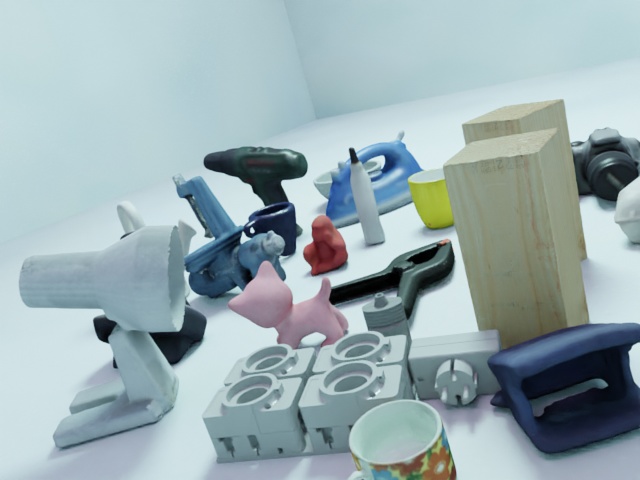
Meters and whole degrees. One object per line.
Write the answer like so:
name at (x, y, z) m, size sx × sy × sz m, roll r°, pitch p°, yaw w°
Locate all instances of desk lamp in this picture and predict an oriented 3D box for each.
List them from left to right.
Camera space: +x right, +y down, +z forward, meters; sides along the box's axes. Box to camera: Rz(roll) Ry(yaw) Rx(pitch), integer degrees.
desk lamp at (-0.230, 0.100, 0.650) m, size 0.203 × 0.214 × 0.118 m, roll -17°, pitch 17°, yaw -1°

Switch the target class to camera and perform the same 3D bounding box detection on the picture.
camera at (0.441, -0.116, 0.910) m, size 0.142 × 0.101 × 0.137 m, roll -9°, pitch 18°, yaw 23°

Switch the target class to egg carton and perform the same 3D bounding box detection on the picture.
egg carton at (0.452, -0.049, 0.735) m, size 0.151 × 0.069 × 0.107 m, roll -29°, pitch 21°, yaw -35°

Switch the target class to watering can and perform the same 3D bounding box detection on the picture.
watering can at (-0.303, 0.019, 1.013) m, size 0.100 × 0.194 × 0.173 m, roll -3°, pitch 22°, yaw 38°

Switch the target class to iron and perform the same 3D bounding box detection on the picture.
iron at (0.101, -0.130, 1.202) m, size 0.259 × 0.141 × 0.118 m, roll -24°, pitch 18°, yaw -24°

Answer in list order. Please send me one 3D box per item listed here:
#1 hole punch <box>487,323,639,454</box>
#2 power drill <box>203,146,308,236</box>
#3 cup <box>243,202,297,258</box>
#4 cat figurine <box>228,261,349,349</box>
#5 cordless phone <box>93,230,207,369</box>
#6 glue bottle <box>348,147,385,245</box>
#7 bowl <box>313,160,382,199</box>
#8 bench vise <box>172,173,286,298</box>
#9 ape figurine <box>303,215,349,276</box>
hole punch at (0.194, 0.101, 0.461) m, size 0.108 × 0.091 × 0.101 m, roll -17°, pitch 17°, yaw -2°
power drill at (-0.122, -0.099, 1.197) m, size 0.229 × 0.209 × 0.076 m, roll -9°, pitch 19°, yaw 25°
cup at (-0.088, -0.010, 1.076) m, size 0.091 × 0.095 × 0.118 m, roll 1°, pitch 24°, yaw 45°
cat figurine at (-0.040, 0.081, 0.700) m, size 0.127 × 0.118 × 0.067 m, roll -14°, pitch 17°, yaw 9°
cordless phone at (-0.252, 0.077, 0.795) m, size 0.147 × 0.185 × 0.094 m, roll -12°, pitch 17°, yaw 15°
glue bottle at (0.077, -0.081, 1.013) m, size 0.037 × 0.173 × 0.078 m, roll -14°, pitch 17°, yaw 7°
bowl at (0.071, -0.128, 1.341) m, size 0.167 × 0.075 × 0.167 m, roll -15°, pitch 17°, yaw 5°
bench vise at (-0.149, -0.014, 0.928) m, size 0.207 × 0.220 × 0.121 m, roll -11°, pitch 18°, yaw 18°
ape figurine at (0.009, 0.003, 0.948) m, size 0.077 × 0.092 × 0.076 m, roll 0°, pitch 23°, yaw 43°
